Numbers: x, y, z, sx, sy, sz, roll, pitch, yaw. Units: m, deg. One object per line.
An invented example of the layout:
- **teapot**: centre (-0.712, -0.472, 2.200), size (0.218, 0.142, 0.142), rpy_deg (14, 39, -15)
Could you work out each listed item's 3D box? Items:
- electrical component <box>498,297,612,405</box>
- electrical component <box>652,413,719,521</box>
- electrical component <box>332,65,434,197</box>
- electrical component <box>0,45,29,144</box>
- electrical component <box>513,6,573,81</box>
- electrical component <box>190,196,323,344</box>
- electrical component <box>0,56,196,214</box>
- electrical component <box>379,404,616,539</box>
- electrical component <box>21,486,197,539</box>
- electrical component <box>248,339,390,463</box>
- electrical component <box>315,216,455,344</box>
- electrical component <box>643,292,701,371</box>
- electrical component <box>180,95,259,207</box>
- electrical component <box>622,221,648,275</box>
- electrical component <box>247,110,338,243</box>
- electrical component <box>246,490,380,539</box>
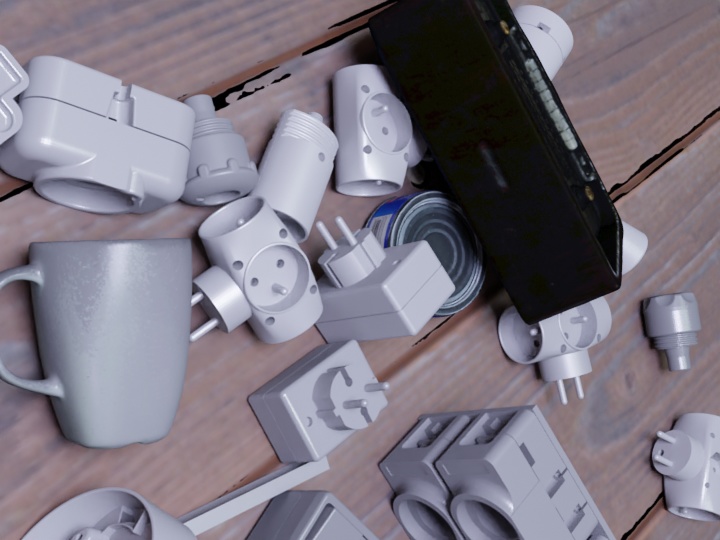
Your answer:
- **electrical component**: centre (0.147, 0.057, 0.783), size (0.077, 0.044, 0.079), rpy_deg (-11, 87, -39)
- **electrical component**: centre (0.259, 0.150, 0.852), size (0.079, 0.043, 0.077), rpy_deg (27, 65, -31)
- **electrical component**: centre (0.019, -0.089, 0.714), size (0.079, 0.044, 0.077), rpy_deg (6, 77, -38)
- **electrical component**: centre (-0.207, -0.073, 0.527), size (0.058, 0.057, 0.078), rpy_deg (53, 54, -17)
- **electrical component**: centre (0.125, -0.162, 0.807), size (0.055, 0.055, 0.047), rpy_deg (43, 62, -23)
- **electrical component**: centre (-0.071, 0.010, 0.621), size (0.079, 0.044, 0.077), rpy_deg (-36, 118, -18)
- **electrical component**: centre (-0.142, -0.067, 0.578), size (0.095, 0.054, 0.059), rpy_deg (17, 70, -34)
- **electrical component**: centre (0.102, 0.181, 0.683), size (0.060, 0.105, 0.186), rpy_deg (-41, 106, -36)
- **electrical component**: centre (-0.126, 0.155, 0.519), size (0.064, 0.099, 0.099), rpy_deg (37, 60, -34)
- **electrical component**: centre (-0.013, 0.076, 0.634), size (0.066, 0.077, 0.047), rpy_deg (-34, 102, -37)
- **electrical component**: centre (0.000, 0.000, 0.654), size (0.047, 0.083, 0.075), rpy_deg (-46, 112, -35)
- **electrical component**: centre (0.254, 0.050, 0.869), size (0.043, 0.043, 0.062), rpy_deg (-5, 85, -38)
- **electrical component**: centre (-0.088, -0.071, 0.628), size (0.048, 0.048, 0.062), rpy_deg (-7, 75, -39)
- **electrical component**: centre (0.186, -0.030, 0.835), size (0.065, 0.044, 0.044), rpy_deg (39, 59, -19)
- **electrical component**: centre (-0.040, -0.062, 0.663), size (0.043, 0.043, 0.081), rpy_deg (33, 63, -29)
- **electrical component**: centre (-0.034, 0.179, 0.606), size (0.061, 0.061, 0.096), rpy_deg (48, 56, -20)
